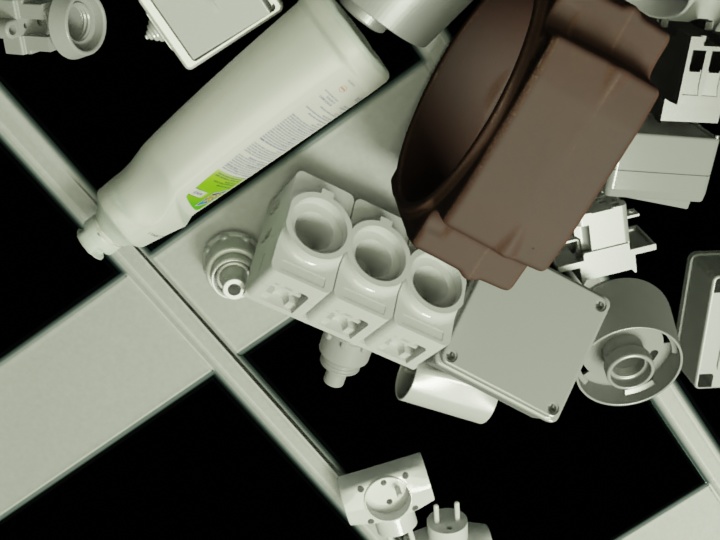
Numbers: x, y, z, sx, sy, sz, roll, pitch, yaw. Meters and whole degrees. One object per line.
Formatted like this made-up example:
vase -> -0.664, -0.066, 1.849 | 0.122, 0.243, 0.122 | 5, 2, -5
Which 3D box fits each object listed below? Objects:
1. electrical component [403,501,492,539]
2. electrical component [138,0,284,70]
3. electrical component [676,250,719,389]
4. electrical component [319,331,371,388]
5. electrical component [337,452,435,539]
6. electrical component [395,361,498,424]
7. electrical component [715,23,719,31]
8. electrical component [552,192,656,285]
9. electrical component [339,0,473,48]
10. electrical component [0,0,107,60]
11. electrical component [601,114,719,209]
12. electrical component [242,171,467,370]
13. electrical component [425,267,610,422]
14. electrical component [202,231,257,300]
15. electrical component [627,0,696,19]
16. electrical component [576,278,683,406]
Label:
electrical component -> 0.080, 0.242, 0.972 | 0.077, 0.043, 0.079 | -7, 115, -5
electrical component -> -0.108, -0.183, 0.738 | 0.096, 0.061, 0.061 | -31, 115, 7
electrical component -> 0.330, 0.040, 0.908 | 0.109, 0.056, 0.108 | -2, 115, -7
electrical component -> -0.013, 0.067, 0.878 | 0.048, 0.048, 0.062 | 12, 119, -14
electrical component -> 0.027, 0.208, 0.944 | 0.077, 0.044, 0.079 | -17, 105, 0
electrical component -> 0.080, 0.083, 0.898 | 0.077, 0.044, 0.079 | 18, 111, -16
electrical component -> 0.297, -0.167, 0.805 | 0.048, 0.062, 0.048 | -3, 115, -7
electrical component -> 0.191, -0.029, 0.865 | 0.081, 0.042, 0.063 | -14, 115, -3
electrical component -> 0.018, -0.196, 0.728 | 0.108, 0.108, 0.060 | 33, 112, -21
electrical component -> -0.206, -0.168, 0.727 | 0.055, 0.066, 0.048 | 9, 118, 25
electrical component -> 0.216, -0.086, 0.830 | 0.096, 0.061, 0.061 | 3, 114, -10
electrical component -> 0.000, 0.000, 0.813 | 0.150, 0.089, 0.062 | 25, 146, -18
electrical component -> 0.124, 0.049, 0.851 | 0.109, 0.056, 0.108 | 28, 81, -5
electrical component -> -0.097, 0.002, 0.824 | 0.048, 0.062, 0.048 | -3, 115, -7
electrical component -> 0.204, -0.226, 0.747 | 0.064, 0.099, 0.099 | -42, 114, 5
electrical component -> 0.223, 0.064, 0.913 | 0.099, 0.064, 0.099 | -2, 128, -3
